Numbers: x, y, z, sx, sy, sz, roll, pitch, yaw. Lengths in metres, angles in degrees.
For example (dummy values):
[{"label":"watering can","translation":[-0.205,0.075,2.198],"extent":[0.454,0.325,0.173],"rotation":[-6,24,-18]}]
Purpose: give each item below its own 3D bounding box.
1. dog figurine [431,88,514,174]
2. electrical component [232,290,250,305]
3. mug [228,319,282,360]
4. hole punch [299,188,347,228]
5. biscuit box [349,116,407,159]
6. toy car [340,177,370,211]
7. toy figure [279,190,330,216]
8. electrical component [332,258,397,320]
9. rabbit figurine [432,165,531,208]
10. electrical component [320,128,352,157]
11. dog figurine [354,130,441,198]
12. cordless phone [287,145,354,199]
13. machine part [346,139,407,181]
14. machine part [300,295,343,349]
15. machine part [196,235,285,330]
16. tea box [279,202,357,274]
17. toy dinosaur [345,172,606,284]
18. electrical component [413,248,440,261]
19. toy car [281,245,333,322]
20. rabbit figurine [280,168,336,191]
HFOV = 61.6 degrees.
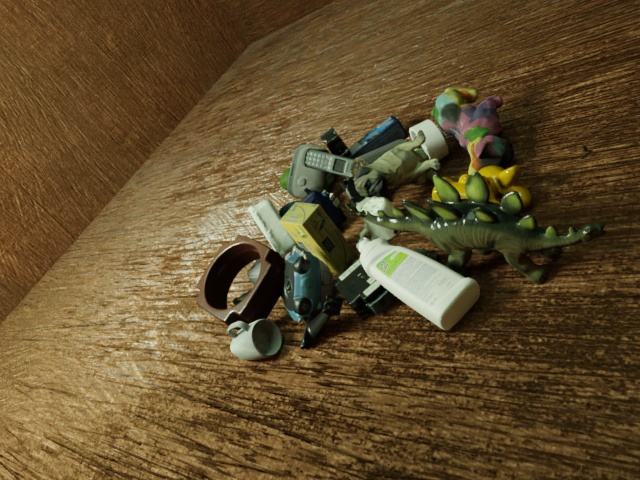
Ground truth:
[{"label":"dog figurine","translation":[0.333,-0.232,1.192],"extent":[0.192,0.108,0.219],"rotation":[16,50,7]},{"label":"electrical component","translation":[-0.174,0.156,1.335],"extent":[0.102,0.045,0.078],"rotation":[-11,12,35]},{"label":"mug","translation":[-0.156,0.219,1.173],"extent":[0.107,0.109,0.081],"rotation":[-30,37,42]},{"label":"hole punch","translation":[-0.011,-0.047,1.344],"extent":[0.116,0.142,0.092],"rotation":[-42,26,23]},{"label":"biscuit box","translation":[0.148,-0.263,1.518],"extent":[0.203,0.062,0.059],"rotation":[-37,29,3]},{"label":"toy car","translation":[0.105,-0.127,1.393],"extent":[0.073,0.056,0.202],"rotation":[-40,28,12]},{"label":"toy figure","translation":[-0.035,-0.086,1.414],"extent":[0.155,0.057,0.064],"rotation":[-17,48,29]},{"label":"electrical component","translation":[0.100,0.094,1.098],"extent":[0.115,0.058,0.134],"rotation":[-42,30,0]},{"label":"rabbit figurine","translation":[0.325,-0.100,1.060],"extent":[0.162,0.121,0.173],"rotation":[-15,18,47]},{"label":"electrical component","translation":[0.040,-0.272,1.517],"extent":[0.048,0.074,0.119],"rotation":[-36,25,8]},{"label":"dog figurine","translation":[0.170,-0.154,1.258],"extent":[0.191,0.172,0.121],"rotation":[-26,68,3]},{"label":"cordless phone","translation":[0.012,-0.169,1.427],"extent":[0.184,0.146,0.088],"rotation":[17,12,21]},{"label":"machine part","translation":[0.159,-0.193,1.337],"extent":[0.243,0.079,0.079],"rotation":[-27,20,-35]},{"label":"machine part","translation":[-0.001,0.165,1.094],"extent":[0.138,0.039,0.084],"rotation":[-55,9,40]},{"label":"machine part","translation":[-0.182,0.101,1.267],"extent":[0.202,0.087,0.201],"rotation":[21,75,46]},{"label":"tea box","translation":[-0.003,-0.004,1.229],"extent":[0.098,0.169,0.068],"rotation":[8,54,54]},{"label":"toy dinosaur","translation":[0.249,-0.024,0.956],"extent":[0.472,0.198,0.105],"rotation":[-2,44,44]},{"label":"electrical component","translation":[0.196,0.043,1.095],"extent":[0.063,0.021,0.094],"rotation":[-50,31,-19]},{"label":"toy car","translation":[-0.024,0.093,1.183],"extent":[0.103,0.161,0.109],"rotation":[-1,12,-25]},{"label":"rabbit figurine","translation":[-0.044,-0.205,1.594],"extent":[0.170,0.121,0.159],"rotation":[-12,33,35]}]
